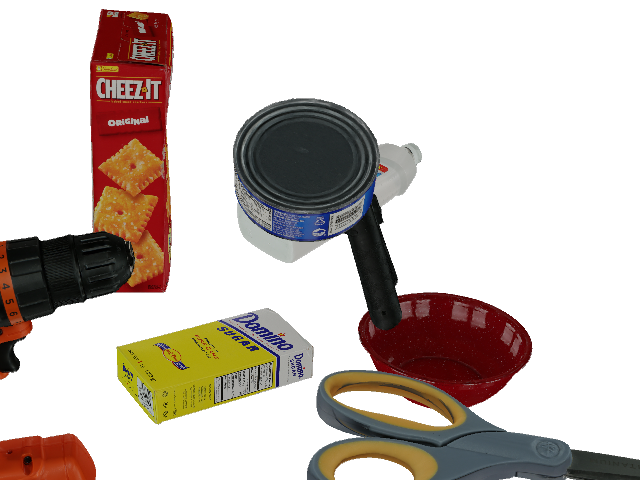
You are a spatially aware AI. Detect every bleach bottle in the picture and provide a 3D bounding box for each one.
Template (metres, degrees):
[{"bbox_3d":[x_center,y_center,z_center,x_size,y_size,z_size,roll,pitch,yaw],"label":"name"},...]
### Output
[{"bbox_3d":[0.024,-0.062,1.308,0.250,0.068,0.103,-31,45,-33],"label":"bleach bottle"}]

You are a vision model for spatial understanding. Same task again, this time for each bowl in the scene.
[{"bbox_3d":[0.115,0.111,1.003,0.162,0.055,0.162,2,27,-1],"label":"bowl"}]

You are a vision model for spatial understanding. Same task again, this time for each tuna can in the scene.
[{"bbox_3d":[-0.009,-0.041,0.633,0.086,0.086,0.034,0,-35,-4],"label":"tuna can"}]

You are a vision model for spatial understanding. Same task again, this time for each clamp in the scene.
[{"bbox_3d":[0.033,-0.013,0.856,0.039,0.171,0.120,-21,21,1],"label":"clamp"}]

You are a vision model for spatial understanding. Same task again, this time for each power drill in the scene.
[{"bbox_3d":[-0.200,0.088,0.691,0.184,0.188,0.057,-11,27,-9],"label":"power drill"}]

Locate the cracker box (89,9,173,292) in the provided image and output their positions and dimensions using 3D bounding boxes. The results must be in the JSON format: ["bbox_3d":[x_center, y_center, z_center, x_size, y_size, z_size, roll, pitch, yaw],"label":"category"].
[{"bbox_3d":[-0.169,-0.083,0.967,0.072,0.214,0.164,1,27,-9],"label":"cracker box"}]

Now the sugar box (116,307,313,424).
[{"bbox_3d":[-0.104,0.121,1.069,0.175,0.048,0.093,-16,32,-29],"label":"sugar box"}]

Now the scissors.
[{"bbox_3d":[0.082,0.101,0.449,0.202,0.016,0.096,16,33,23],"label":"scissors"}]
